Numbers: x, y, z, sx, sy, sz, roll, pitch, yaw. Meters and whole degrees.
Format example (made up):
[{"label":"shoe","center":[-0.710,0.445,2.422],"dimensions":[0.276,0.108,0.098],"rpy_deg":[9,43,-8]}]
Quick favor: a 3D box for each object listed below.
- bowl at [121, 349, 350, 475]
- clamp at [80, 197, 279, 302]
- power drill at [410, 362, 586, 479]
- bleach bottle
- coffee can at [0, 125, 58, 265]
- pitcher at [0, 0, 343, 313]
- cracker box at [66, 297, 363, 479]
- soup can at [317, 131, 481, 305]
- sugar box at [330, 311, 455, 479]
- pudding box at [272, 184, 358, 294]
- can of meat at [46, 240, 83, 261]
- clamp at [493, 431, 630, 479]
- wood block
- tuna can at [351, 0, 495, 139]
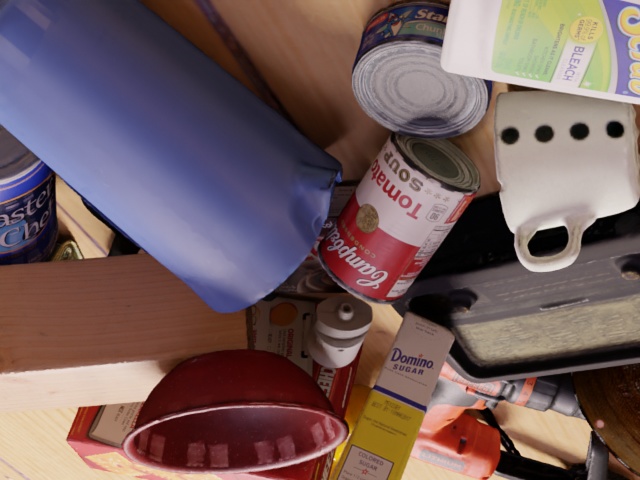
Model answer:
[{"label":"bowl","center":[-0.061,0.121,0.767],"dimensions":[0.162,0.055,0.162],"rpy_deg":[-5,153,-3]},{"label":"clamp","center":[-0.140,-0.013,0.851],"dimensions":[0.165,0.036,0.210],"rpy_deg":[-3,143,23]},{"label":"power drill","center":[0.145,0.142,0.925],"dimensions":[0.184,0.057,0.188],"rpy_deg":[20,143,4]},{"label":"bleach bottle","center":[0.193,-0.111,0.544],"dimensions":[0.251,0.068,0.102],"rpy_deg":[11,146,5]},{"label":"coffee can","center":[-0.249,-0.045,0.798],"dimensions":[0.103,0.102,0.140],"rpy_deg":[18,146,-1]},{"label":"pitcher","center":[-0.117,-0.069,0.688],"dimensions":[0.242,0.145,0.149],"rpy_deg":[41,98,-24]},{"label":"cracker box","center":[-0.085,0.129,0.913],"dimensions":[0.214,0.164,0.072],"rpy_deg":[7,148,16]},{"label":"soup can","center":[0.052,-0.016,0.703],"dimensions":[0.068,0.068,0.102],"rpy_deg":[26,120,-12]},{"label":"sugar box","center":[0.042,0.147,0.750],"dimensions":[0.048,0.176,0.093],"rpy_deg":[25,156,9]},{"label":"pudding box","center":[-0.005,0.001,0.809],"dimensions":[0.114,0.039,0.090],"rpy_deg":[-4,140,29]},{"label":"can of meat","center":[-0.258,0.039,0.962],"dimensions":[0.084,0.057,0.102],"rpy_deg":[10,145,15]},{"label":"clamp","center":[0.242,0.235,1.025],"dimensions":[0.120,0.039,0.171],"rpy_deg":[-8,138,34]},{"label":"wood block","center":[-0.155,0.070,0.814],"dimensions":[0.206,0.091,0.090],"rpy_deg":[-5,153,-1]},{"label":"tuna can","center":[0.063,-0.100,0.641],"dimensions":[0.086,0.033,0.086],"rpy_deg":[12,146,8]}]
